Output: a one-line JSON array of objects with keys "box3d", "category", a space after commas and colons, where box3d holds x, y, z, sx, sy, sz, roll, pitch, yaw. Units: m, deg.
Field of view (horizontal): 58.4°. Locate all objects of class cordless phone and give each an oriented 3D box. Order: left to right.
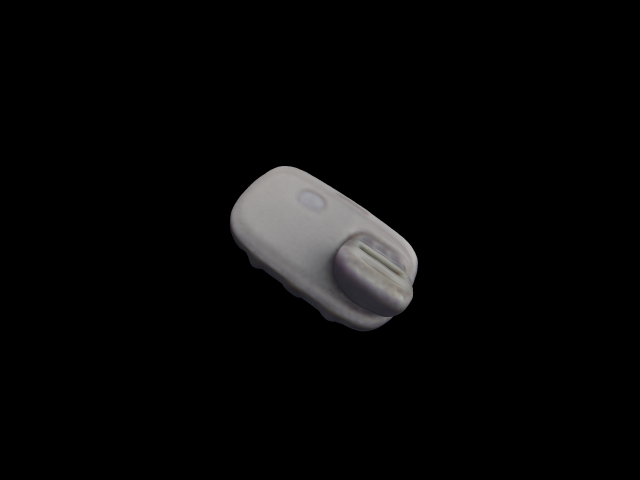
[{"box3d": [0.004, 0.001, 0.400, 0.147, 0.185, 0.094, 32, 86, 3], "category": "cordless phone"}]
